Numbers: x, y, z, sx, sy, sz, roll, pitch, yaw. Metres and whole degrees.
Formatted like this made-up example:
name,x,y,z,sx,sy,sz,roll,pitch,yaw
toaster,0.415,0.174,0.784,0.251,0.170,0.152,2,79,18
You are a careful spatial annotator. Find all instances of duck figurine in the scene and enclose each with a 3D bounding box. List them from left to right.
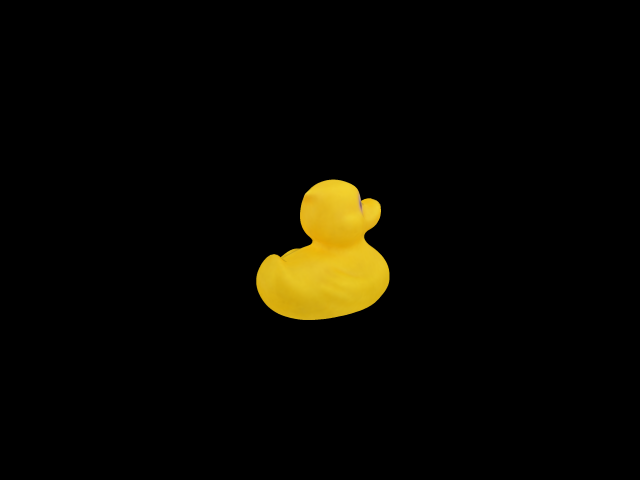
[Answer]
name,x,y,z,sx,sy,sz,roll,pitch,yaw
duck figurine,0.004,0.001,0.400,0.105,0.086,0.077,-16,27,-33
